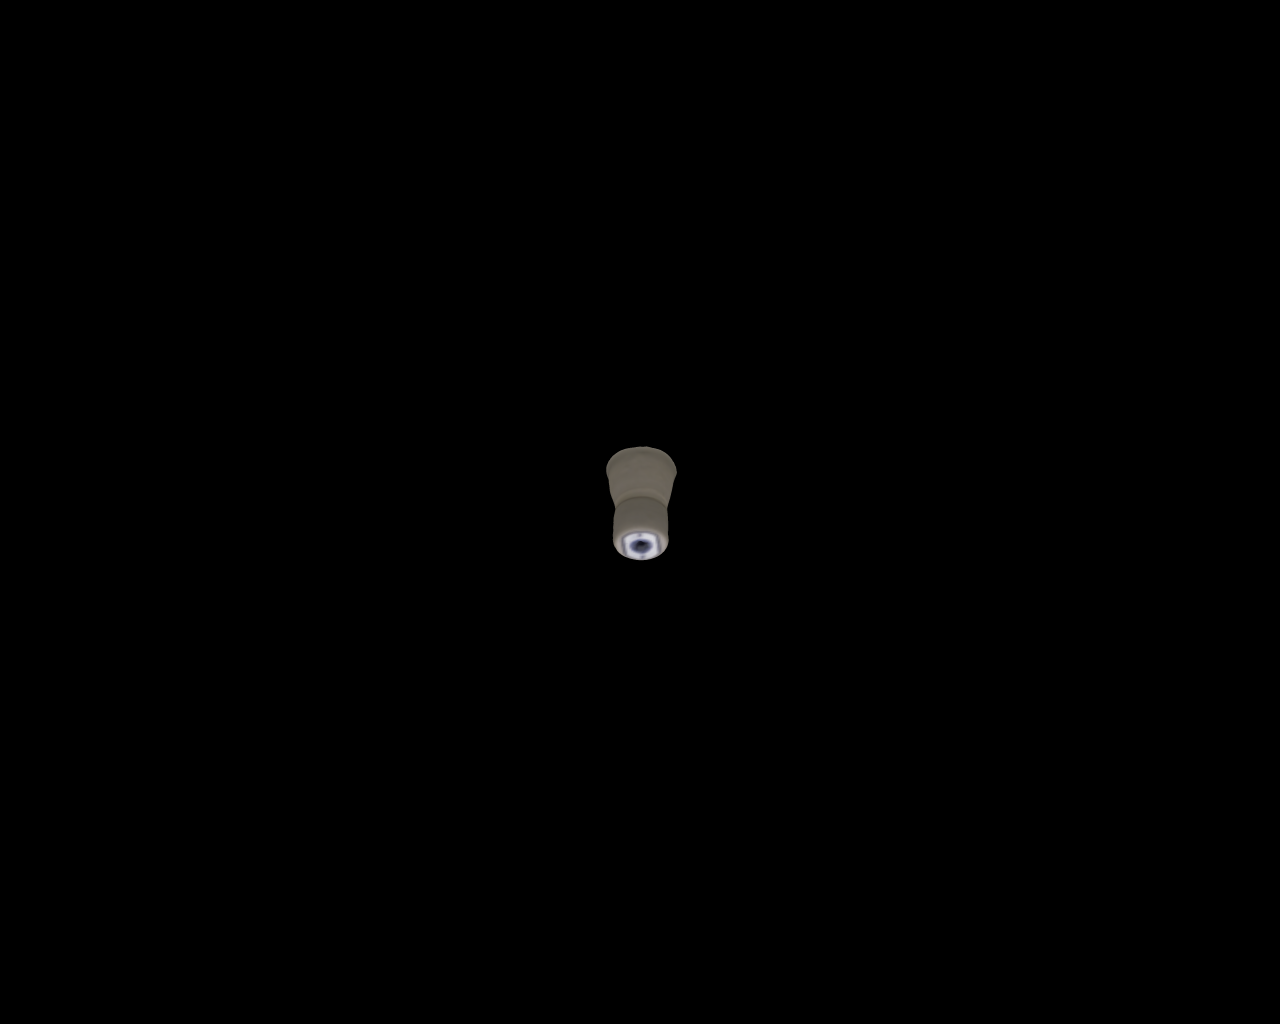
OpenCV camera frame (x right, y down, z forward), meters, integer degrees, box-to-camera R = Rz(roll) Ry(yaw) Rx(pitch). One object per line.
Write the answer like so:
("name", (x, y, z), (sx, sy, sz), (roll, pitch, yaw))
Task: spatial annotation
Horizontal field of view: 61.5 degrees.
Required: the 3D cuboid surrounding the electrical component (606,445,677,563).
("electrical component", (0.001, -0.003, 0.650), (0.044, 0.065, 0.044), (0, -40, 0))
